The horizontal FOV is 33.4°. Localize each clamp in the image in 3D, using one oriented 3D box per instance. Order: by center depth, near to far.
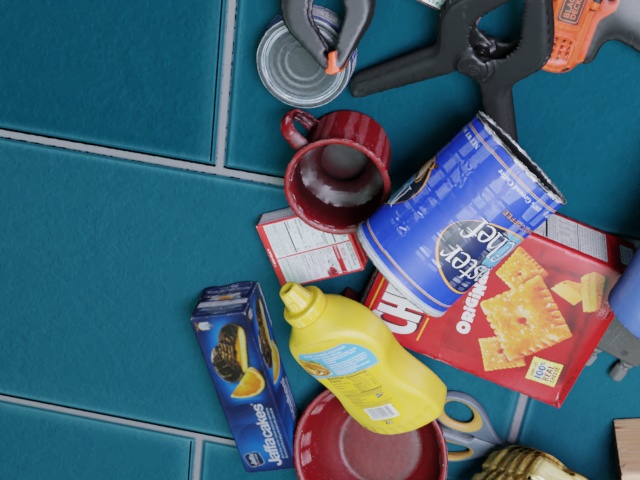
[{"bbox_3d":[0.012,-0.224,0.865,0.120,0.039,0.171,-13,100,19],"label":"clamp"},{"bbox_3d":[0.137,-0.142,0.875,0.164,0.036,0.210,32,141,-9],"label":"clamp"}]

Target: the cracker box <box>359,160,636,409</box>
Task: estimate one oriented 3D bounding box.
[{"bbox_3d":[0.160,0.044,0.991,0.213,0.072,0.164,22,121,-1],"label":"cracker box"}]

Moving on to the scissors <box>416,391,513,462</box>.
[{"bbox_3d":[0.195,0.207,1.111,0.202,0.016,0.096,7,121,6],"label":"scissors"}]

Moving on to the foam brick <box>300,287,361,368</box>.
[{"bbox_3d":[0.025,0.098,1.059,0.053,0.051,0.078,32,120,-9],"label":"foam brick"}]

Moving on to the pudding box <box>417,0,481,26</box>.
[{"bbox_3d":[0.111,-0.240,0.857,0.090,0.039,0.114,24,124,-7],"label":"pudding box"}]

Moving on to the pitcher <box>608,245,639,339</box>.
[{"bbox_3d":[0.333,-0.017,0.820,0.144,0.149,0.243,3,121,-32],"label":"pitcher"}]

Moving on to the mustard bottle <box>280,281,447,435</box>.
[{"bbox_3d":[0.028,0.104,0.986,0.096,0.058,0.191,-18,128,39],"label":"mustard bottle"}]

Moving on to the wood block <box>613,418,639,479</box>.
[{"bbox_3d":[0.399,0.233,1.046,0.206,0.090,0.090,-4,119,13],"label":"wood block"}]

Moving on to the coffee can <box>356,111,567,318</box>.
[{"bbox_3d":[0.114,-0.020,0.871,0.102,0.103,0.140,42,106,-14],"label":"coffee can"}]

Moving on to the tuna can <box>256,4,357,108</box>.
[{"bbox_3d":[-0.012,-0.159,0.927,0.086,0.033,0.086,5,119,8],"label":"tuna can"}]

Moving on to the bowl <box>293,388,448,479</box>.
[{"bbox_3d":[0.056,0.217,1.099,0.162,0.055,0.162,1,93,17],"label":"bowl"}]

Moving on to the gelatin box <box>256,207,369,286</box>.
[{"bbox_3d":[-0.007,0.001,1.022,0.089,0.030,0.073,-15,115,18],"label":"gelatin box"}]

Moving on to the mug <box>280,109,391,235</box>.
[{"bbox_3d":[0.011,-0.072,0.946,0.117,0.081,0.093,39,118,-13],"label":"mug"}]

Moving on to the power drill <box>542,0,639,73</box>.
[{"bbox_3d":[0.273,-0.201,0.840,0.187,0.057,0.185,17,125,4],"label":"power drill"}]
